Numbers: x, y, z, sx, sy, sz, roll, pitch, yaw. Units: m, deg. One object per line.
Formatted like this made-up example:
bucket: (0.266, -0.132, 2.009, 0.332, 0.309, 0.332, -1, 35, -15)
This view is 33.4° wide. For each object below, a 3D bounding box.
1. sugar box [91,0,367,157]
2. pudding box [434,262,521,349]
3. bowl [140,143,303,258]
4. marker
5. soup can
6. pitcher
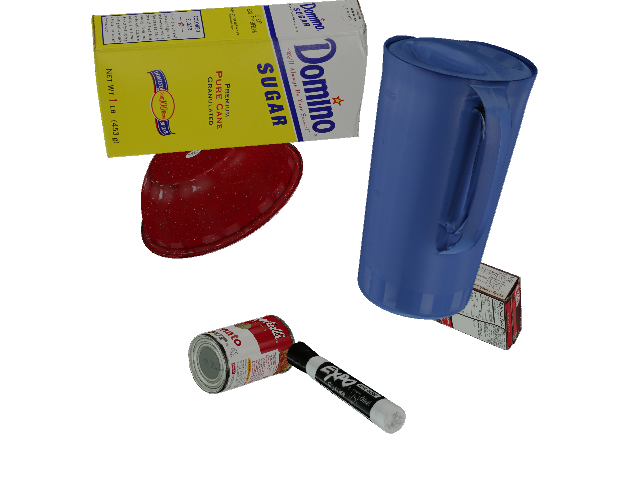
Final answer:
sugar box: (-0.059, -0.107, 0.714, 0.176, 0.048, 0.093, -4, -42, -7)
pudding box: (0.149, 0.056, 1.093, 0.114, 0.039, 0.090, 20, -33, 26)
bowl: (-0.099, -0.058, 0.939, 0.162, 0.055, 0.162, -19, 36, 14)
marker: (0.014, 0.099, 0.738, 0.020, 0.020, 0.121, 0, 17, -36)
soup can: (-0.087, 0.125, 1.176, 0.069, 0.068, 0.102, 0, 8, 45)
pitcher: (0.106, -0.051, 0.949, 0.145, 0.243, 0.149, 20, 27, 24)
